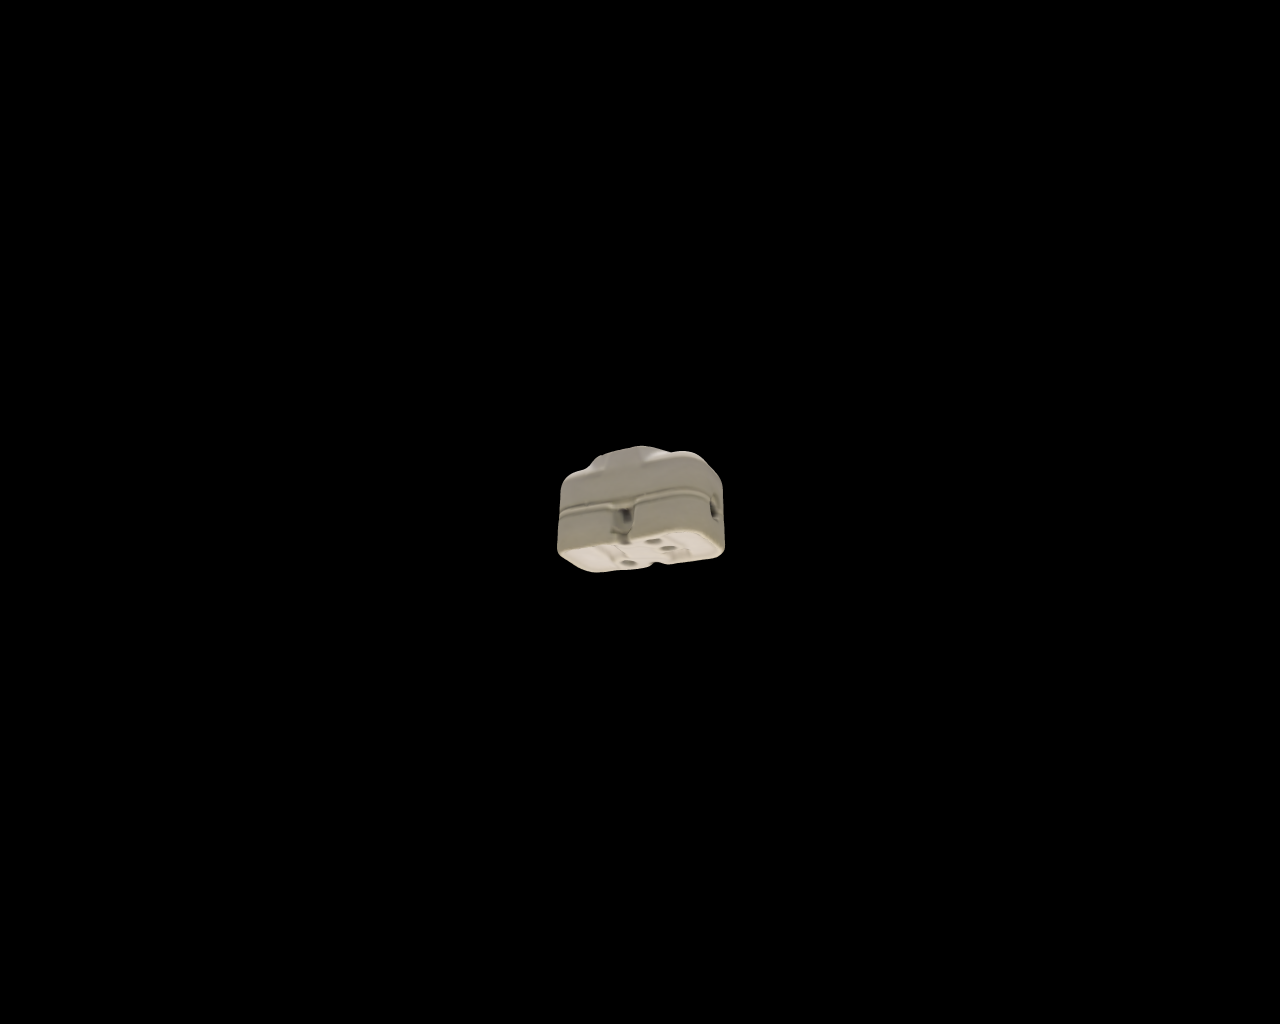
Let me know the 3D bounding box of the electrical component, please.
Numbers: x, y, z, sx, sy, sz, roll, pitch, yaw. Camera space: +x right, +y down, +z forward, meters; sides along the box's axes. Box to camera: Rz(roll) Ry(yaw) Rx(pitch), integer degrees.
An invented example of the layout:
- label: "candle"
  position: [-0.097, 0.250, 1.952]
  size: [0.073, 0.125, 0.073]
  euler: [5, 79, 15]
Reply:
- label: "electrical component"
  position: [0.001, -0.003, 0.650]
  size: [0.095, 0.059, 0.053]
  euler: [-9, -24, 22]
